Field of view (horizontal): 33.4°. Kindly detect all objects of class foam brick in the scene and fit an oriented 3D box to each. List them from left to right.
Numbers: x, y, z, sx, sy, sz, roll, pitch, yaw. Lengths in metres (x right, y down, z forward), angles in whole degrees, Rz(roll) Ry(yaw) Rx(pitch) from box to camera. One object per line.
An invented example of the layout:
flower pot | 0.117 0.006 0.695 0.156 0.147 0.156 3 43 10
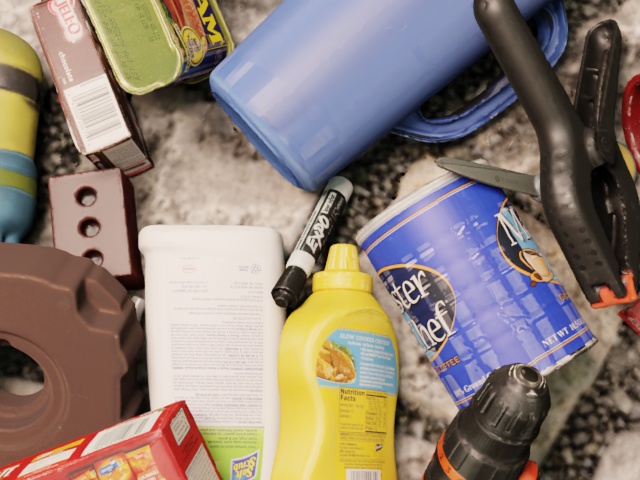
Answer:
foam brick | -0.155 -0.004 0.741 0.053 0.051 0.078 -9 79 -1

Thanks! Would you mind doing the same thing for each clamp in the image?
clamp | 0.161 -0.062 0.683 0.036 0.164 0.210 -18 72 42

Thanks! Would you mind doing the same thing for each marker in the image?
marker | -0.005 0.001 0.725 0.020 0.020 0.121 23 48 4

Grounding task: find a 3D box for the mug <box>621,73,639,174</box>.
mug | 0.270 -0.070 0.740 0.081 0.093 0.117 -18 110 -8

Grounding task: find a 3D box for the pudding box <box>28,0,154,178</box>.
pudding box | -0.157 -0.104 0.741 0.039 0.090 0.113 -20 81 -1

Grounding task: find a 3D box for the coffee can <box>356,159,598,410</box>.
coffee can | 0.102 0.032 0.707 0.102 0.103 0.140 -29 81 -5

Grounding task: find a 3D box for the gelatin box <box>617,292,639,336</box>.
gelatin box | 0.265 0.047 0.740 0.089 0.030 0.073 -42 82 -8

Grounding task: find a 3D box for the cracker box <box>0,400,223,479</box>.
cracker box | -0.116 0.224 0.647 0.164 0.072 0.213 -22 97 11

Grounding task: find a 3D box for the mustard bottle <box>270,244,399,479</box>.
mustard bottle | 0.012 0.097 0.704 0.096 0.058 0.191 14 74 -43

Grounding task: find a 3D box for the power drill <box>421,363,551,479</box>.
power drill | 0.157 0.164 0.659 0.187 0.185 0.057 21 42 0

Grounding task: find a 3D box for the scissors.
scissors | 0.156 -0.049 0.716 0.201 0.016 0.096 26 60 -29

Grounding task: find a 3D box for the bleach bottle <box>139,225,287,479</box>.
bleach bottle | -0.073 0.118 0.713 0.102 0.068 0.251 1 82 1

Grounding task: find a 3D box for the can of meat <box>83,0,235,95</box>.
can of meat | -0.113 -0.154 0.735 0.058 0.083 0.102 -19 98 24

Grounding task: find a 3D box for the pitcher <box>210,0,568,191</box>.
pitcher | 0.052 -0.141 0.736 0.243 0.145 0.149 -42 69 -3
